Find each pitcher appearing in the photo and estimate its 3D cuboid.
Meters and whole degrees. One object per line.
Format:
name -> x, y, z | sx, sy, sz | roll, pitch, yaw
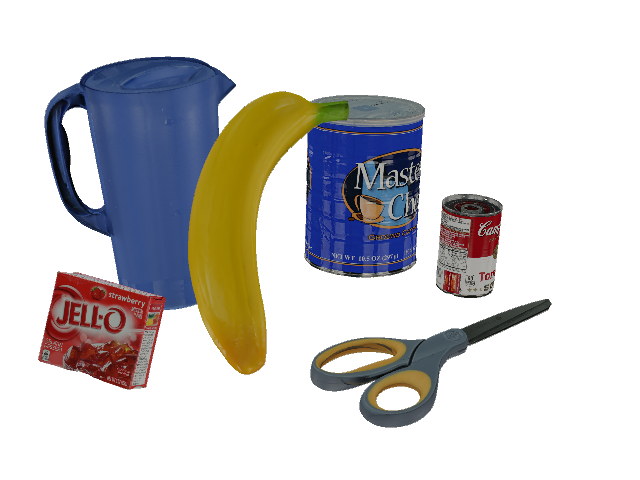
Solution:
pitcher -> -0.172, -0.056, 1.076 | 0.149, 0.243, 0.144 | 10, 27, 26

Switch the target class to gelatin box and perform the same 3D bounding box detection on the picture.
gelatin box -> -0.171, 0.069, 0.829 | 0.089, 0.073, 0.030 | 14, 2, 22

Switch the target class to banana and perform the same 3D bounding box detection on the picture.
banana -> -0.038, -0.020, 0.602 | 0.069, 0.197, 0.037 | 14, -33, 7

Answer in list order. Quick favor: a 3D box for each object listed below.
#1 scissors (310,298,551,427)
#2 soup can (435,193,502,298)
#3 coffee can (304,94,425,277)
scissors -> 0.094, 0.083, 0.742 | 0.201, 0.016, 0.096 | -9, 33, -16
soup can -> 0.167, 0.006, 1.209 | 0.068, 0.102, 0.068 | 2, 21, -1
coffee can -> 0.038, -0.050, 0.946 | 0.103, 0.140, 0.103 | 1, 19, -1
